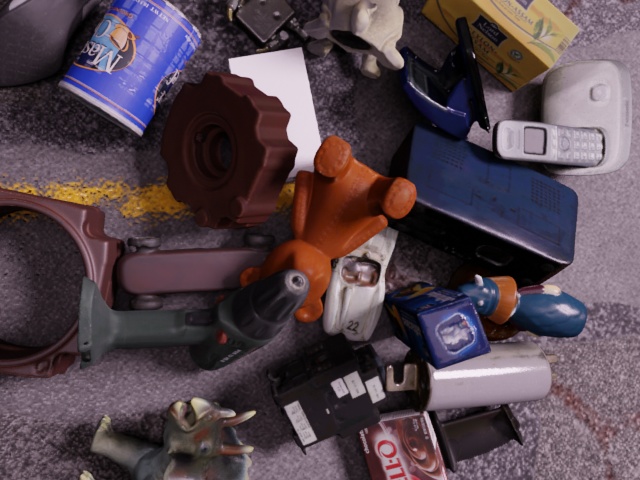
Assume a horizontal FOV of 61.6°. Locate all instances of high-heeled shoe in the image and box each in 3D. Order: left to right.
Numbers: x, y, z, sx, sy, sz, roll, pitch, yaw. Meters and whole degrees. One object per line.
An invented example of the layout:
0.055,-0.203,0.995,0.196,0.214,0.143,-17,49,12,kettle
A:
-0.322,-0.288,0.643,0.249,0.086,0.145,-26,56,12,high-heeled shoe

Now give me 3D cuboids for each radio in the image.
0.196,-0.041,0.657,0.230,0.073,0.131,22,55,-5,radio

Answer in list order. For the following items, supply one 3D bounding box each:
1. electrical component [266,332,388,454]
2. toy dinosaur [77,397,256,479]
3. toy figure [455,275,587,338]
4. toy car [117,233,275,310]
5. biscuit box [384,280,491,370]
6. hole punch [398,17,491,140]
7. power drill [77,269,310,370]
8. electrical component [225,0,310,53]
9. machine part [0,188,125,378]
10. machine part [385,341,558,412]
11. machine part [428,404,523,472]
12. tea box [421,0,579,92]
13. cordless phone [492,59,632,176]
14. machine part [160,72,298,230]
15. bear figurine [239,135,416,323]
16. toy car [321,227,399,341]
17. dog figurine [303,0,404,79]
0.016,0.181,0.649,0.134,0.058,0.114,-22,121,-6,electrical component
-0.194,0.341,0.619,0.192,0.131,0.404,14,96,-11,toy dinosaur
0.230,0.077,0.630,0.154,0.058,0.064,14,82,-1,toy figure
-0.140,0.036,0.654,0.202,0.053,0.089,-3,93,-14,toy car
0.122,0.089,0.609,0.059,0.202,0.062,-19,90,-4,biscuit box
0.153,-0.188,0.655,0.092,0.142,0.115,-18,126,18,hole punch
-0.141,0.080,0.560,0.207,0.232,0.086,-2,65,-25,power drill
-0.070,-0.275,0.672,0.078,0.045,0.102,-40,93,-4,electrical component
-0.343,0.046,0.618,0.201,0.087,0.201,12,88,-5,machine part
0.193,0.167,0.665,0.243,0.079,0.079,0,89,-18,machine part
0.187,0.249,0.693,0.139,0.039,0.084,-15,86,5,machine part
0.223,-0.277,0.679,0.169,0.098,0.068,40,85,-3,tea box
0.289,-0.154,0.669,0.184,0.089,0.146,2,89,-20,cordless phone
-0.110,-0.100,0.611,0.180,0.056,0.179,5,99,36,machine part
-0.001,-0.002,0.595,0.120,0.132,0.196,34,88,-7,bear figurine
0.052,0.026,0.676,0.073,0.056,0.201,13,88,-6,toy car
0.068,-0.308,0.630,0.121,0.172,0.190,20,94,-17,dog figurine
